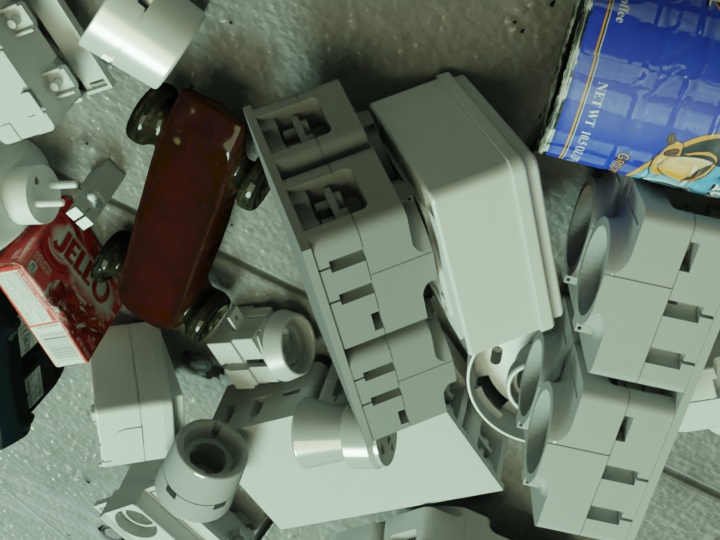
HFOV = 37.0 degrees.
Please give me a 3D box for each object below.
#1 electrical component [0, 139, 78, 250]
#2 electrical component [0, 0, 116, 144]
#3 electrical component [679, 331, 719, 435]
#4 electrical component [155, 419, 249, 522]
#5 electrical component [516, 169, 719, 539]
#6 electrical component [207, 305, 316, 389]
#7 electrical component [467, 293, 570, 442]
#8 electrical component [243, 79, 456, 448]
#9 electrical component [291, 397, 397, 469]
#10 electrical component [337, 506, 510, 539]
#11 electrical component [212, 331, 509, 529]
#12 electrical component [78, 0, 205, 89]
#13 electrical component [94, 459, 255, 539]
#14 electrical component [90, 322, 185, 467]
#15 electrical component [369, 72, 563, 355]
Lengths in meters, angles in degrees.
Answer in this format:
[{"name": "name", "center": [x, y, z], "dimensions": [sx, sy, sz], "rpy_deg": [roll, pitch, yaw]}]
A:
[{"name": "electrical component", "center": [-0.214, -0.046, 0.668], "dimensions": [0.079, 0.077, 0.043], "rpy_deg": [-1, 130, 18]}, {"name": "electrical component", "center": [-0.204, -0.136, 0.594], "dimensions": [0.079, 0.063, 0.121], "rpy_deg": [-11, 126, 27]}, {"name": "electrical component", "center": [0.221, 0.059, 0.636], "dimensions": [0.095, 0.053, 0.059], "rpy_deg": [-14, 125, 28]}, {"name": "electrical component", "center": [-0.105, 0.134, 0.724], "dimensions": [0.055, 0.055, 0.047], "rpy_deg": [24, 128, -4]}, {"name": "electrical component", "center": [0.135, 0.037, 0.570], "dimensions": [0.060, 0.105, 0.186], "rpy_deg": [12, 116, -1]}, {"name": "electrical component", "center": [-0.064, 0.052, 0.729], "dimensions": [0.055, 0.048, 0.066], "rpy_deg": [-6, 129, 32]}, {"name": "electrical component", "center": [0.115, 0.060, 0.681], "dimensions": [0.099, 0.064, 0.099], "rpy_deg": [6, 118, 11]}, {"name": "electrical component", "center": [0.000, 0.000, 0.592], "dimensions": [0.060, 0.105, 0.186], "rpy_deg": [-21, 141, -4]}, {"name": "electrical component", "center": [-0.009, 0.101, 0.670], "dimensions": [0.055, 0.045, 0.045], "rpy_deg": [-3, 129, 20]}, {"name": "electrical component", "center": [0.083, 0.235, 0.801], "dimensions": [0.186, 0.060, 0.105], "rpy_deg": [29, 142, -29]}, {"name": "electrical component", "center": [-0.002, 0.112, 0.751], "dimensions": [0.186, 0.060, 0.105], "rpy_deg": [-17, 123, 30]}, {"name": "electrical component", "center": [-0.116, -0.131, 0.578], "dimensions": [0.047, 0.055, 0.055], "rpy_deg": [33, 132, -17]}, {"name": "electrical component", "center": [-0.145, 0.209, 0.882], "dimensions": [0.079, 0.063, 0.121], "rpy_deg": [-24, 120, 33]}, {"name": "electrical component", "center": [-0.160, 0.081, 0.763], "dimensions": [0.061, 0.096, 0.061], "rpy_deg": [-7, 134, -13]}, {"name": "electrical component", "center": [0.055, -0.031, 0.567], "dimensions": [0.056, 0.108, 0.108], "rpy_deg": [-21, 127, -4]}]
